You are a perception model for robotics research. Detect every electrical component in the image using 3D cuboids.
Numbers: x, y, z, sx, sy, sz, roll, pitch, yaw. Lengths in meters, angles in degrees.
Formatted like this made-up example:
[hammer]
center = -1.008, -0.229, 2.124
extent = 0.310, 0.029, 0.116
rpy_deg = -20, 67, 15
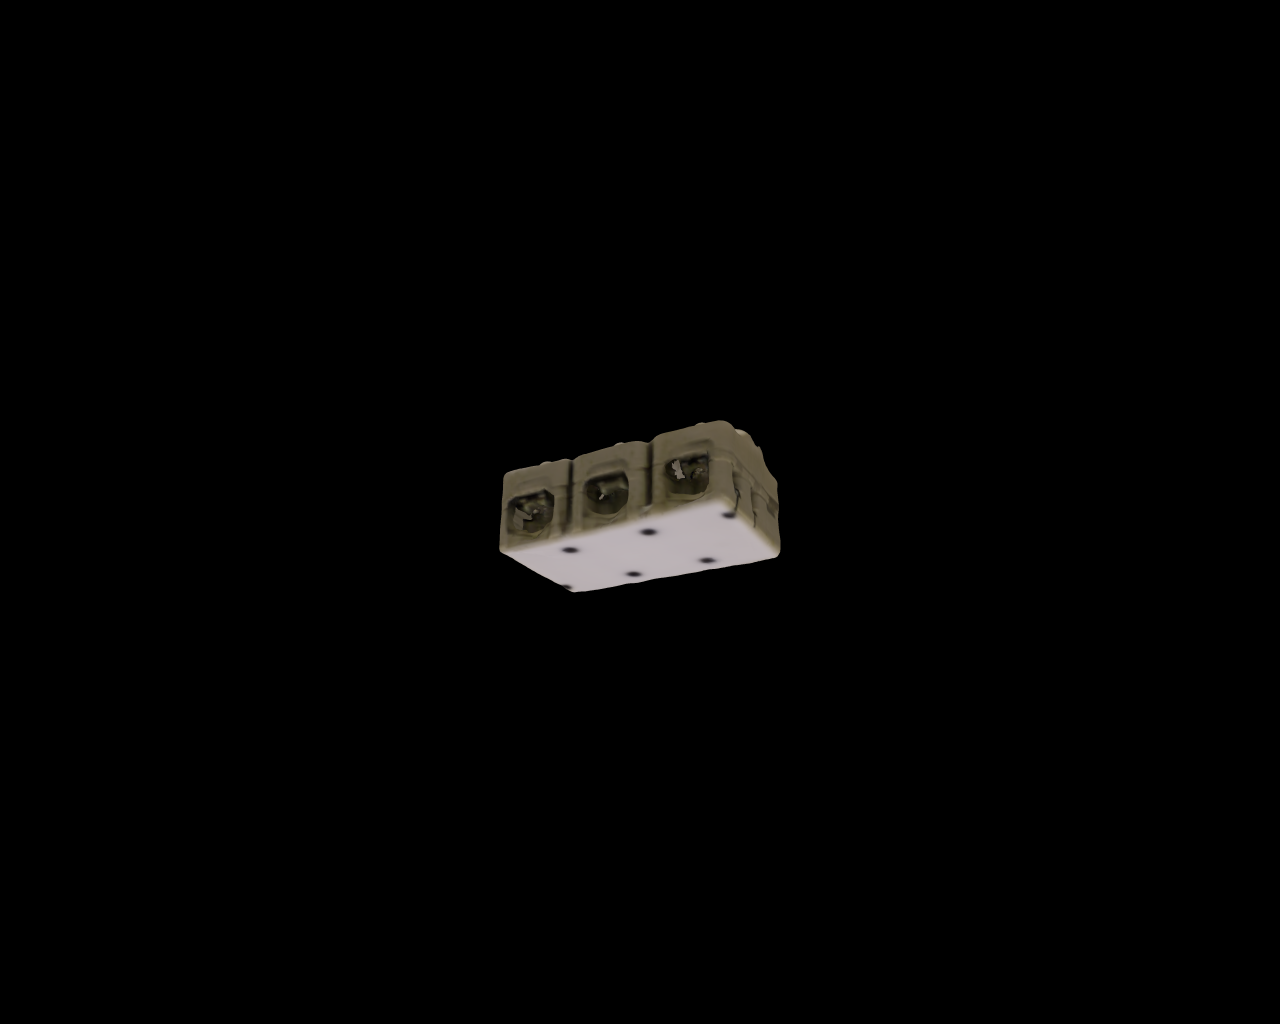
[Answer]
[electrical component]
center = 0.001, -0.003, 0.650
extent = 0.150, 0.062, 0.089
rpy_deg = -12, -27, 25
